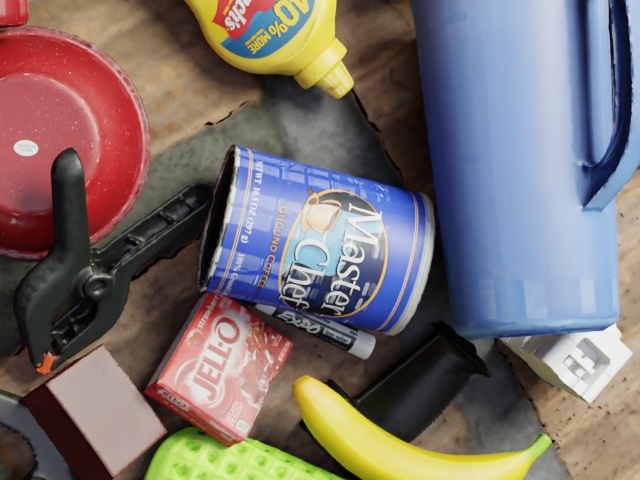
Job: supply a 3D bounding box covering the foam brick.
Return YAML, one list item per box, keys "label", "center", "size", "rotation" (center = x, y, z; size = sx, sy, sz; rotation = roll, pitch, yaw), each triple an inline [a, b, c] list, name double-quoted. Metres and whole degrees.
- label: "foam brick"
  center: [-0.153, 0.119, 0.725]
  size: [0.052, 0.051, 0.078]
  rotation: [-37, 93, -38]

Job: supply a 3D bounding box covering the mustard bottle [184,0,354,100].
- label: "mustard bottle"
  center: [-0.046, -0.171, 0.727]
  size: [0.096, 0.058, 0.191]
  rotation: [-40, 103, 16]

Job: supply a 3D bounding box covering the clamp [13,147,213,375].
- label: "clamp"
  center: [-0.159, 0.014, 0.707]
  size: [0.120, 0.039, 0.171]
  rotation: [28, 104, -42]

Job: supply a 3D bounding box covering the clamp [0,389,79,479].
- label: "clamp"
  center: [-0.190, 0.178, 0.746]
  size: [0.164, 0.036, 0.210]
  rotation: [-29, 97, -17]

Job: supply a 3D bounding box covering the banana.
- label: "banana"
  center: [0.066, 0.151, 0.762]
  size: [0.197, 0.037, 0.069]
  rotation: [15, 82, -14]

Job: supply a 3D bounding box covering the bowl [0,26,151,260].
- label: "bowl"
  center: [-0.193, -0.064, 0.714]
  size: [0.162, 0.055, 0.162]
  rotation: [-1, 96, -11]

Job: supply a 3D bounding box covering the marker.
- label: "marker"
  center: [-0.016, 0.055, 0.777]
  size: [0.121, 0.020, 0.020]
  rotation: [26, 90, -12]

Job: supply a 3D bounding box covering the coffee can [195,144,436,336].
- label: "coffee can"
  center: [-0.005, 0.001, 0.732]
  size: [0.140, 0.103, 0.103]
  rotation: [14, 92, -12]

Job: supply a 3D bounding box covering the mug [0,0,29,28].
- label: "mug"
  center: [-0.242, -0.173, 0.675]
  size: [0.117, 0.093, 0.081]
  rotation: [-8, 102, -21]

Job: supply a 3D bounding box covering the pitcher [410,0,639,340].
- label: "pitcher"
  center: [0.139, -0.059, 0.698]
  size: [0.145, 0.149, 0.243]
  rotation: [-5, 84, 9]

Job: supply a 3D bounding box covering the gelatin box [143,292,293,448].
- label: "gelatin box"
  center: [-0.069, 0.088, 0.743]
  size: [0.073, 0.030, 0.089]
  rotation: [37, 53, -11]

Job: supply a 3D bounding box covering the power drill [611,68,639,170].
- label: "power drill"
  center: [0.276, -0.079, 0.773]
  size: [0.187, 0.057, 0.184]
  rotation: [2, 86, -35]
